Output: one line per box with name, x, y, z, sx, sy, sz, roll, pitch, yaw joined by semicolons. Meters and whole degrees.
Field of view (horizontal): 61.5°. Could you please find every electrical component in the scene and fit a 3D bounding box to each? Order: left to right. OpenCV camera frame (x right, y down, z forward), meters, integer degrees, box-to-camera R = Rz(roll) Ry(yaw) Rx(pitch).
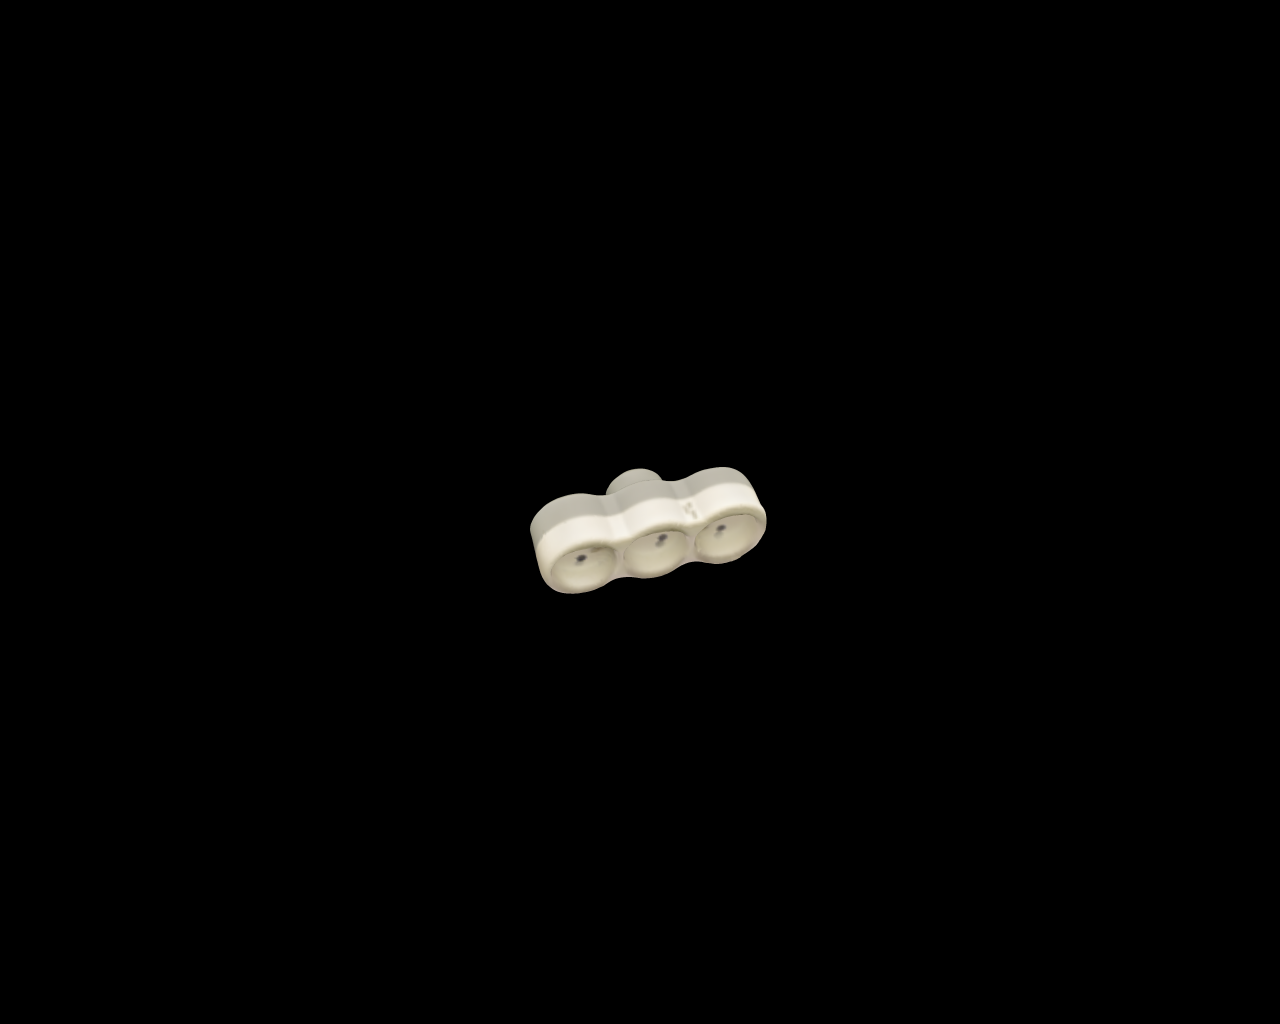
electrical component;0.001;-0.003;0.650;0.138;0.074;0.052;-12;-39;-10
